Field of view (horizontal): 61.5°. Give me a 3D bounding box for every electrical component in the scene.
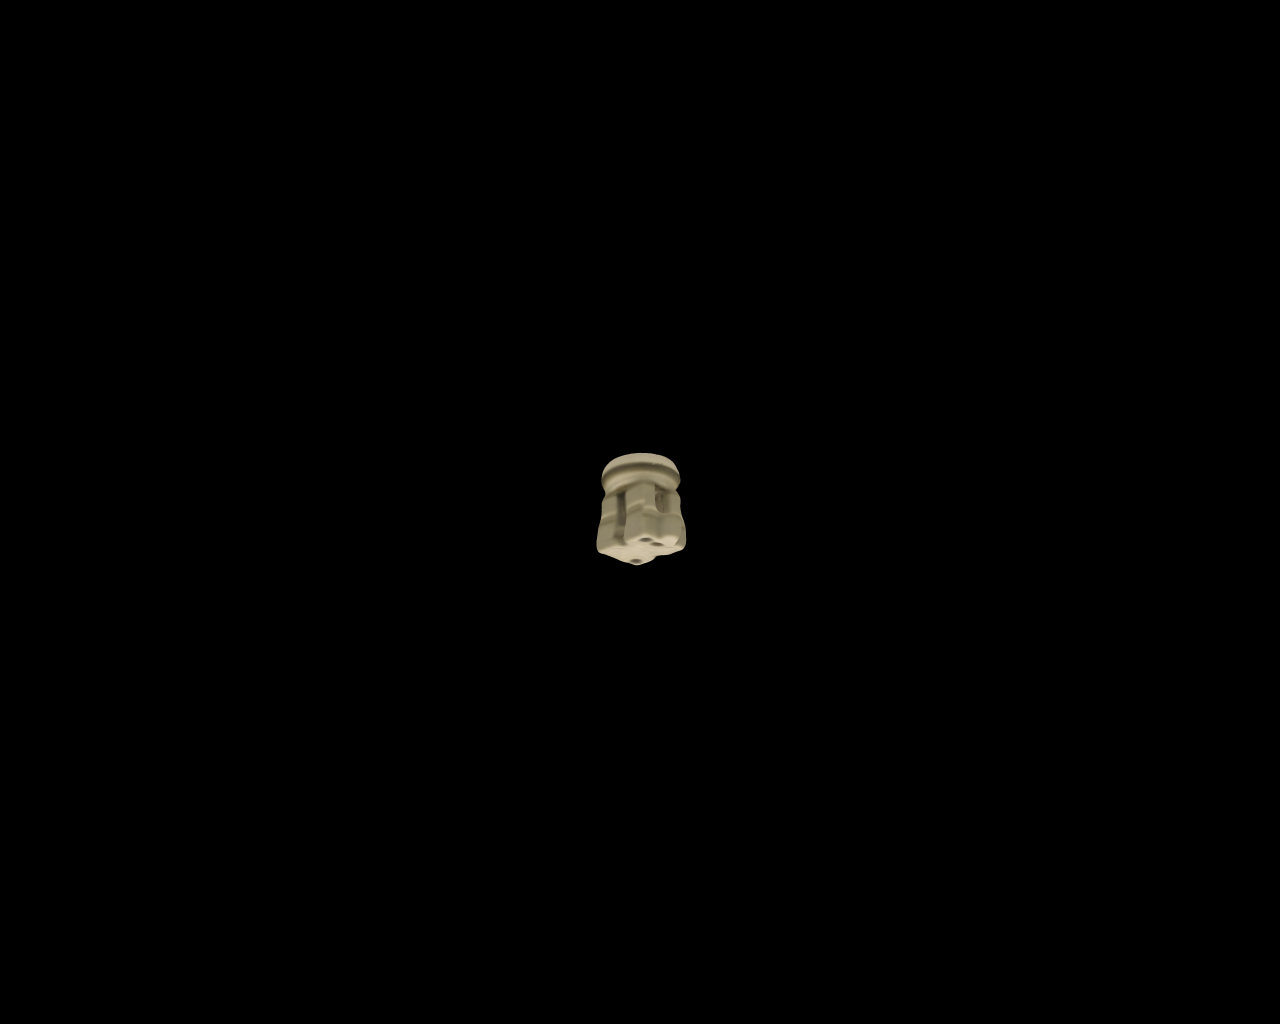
[{"bbox_3d":[0.001,-0.003,0.650,0.048,0.055,0.066,21,-31,-40],"label":"electrical component"}]
